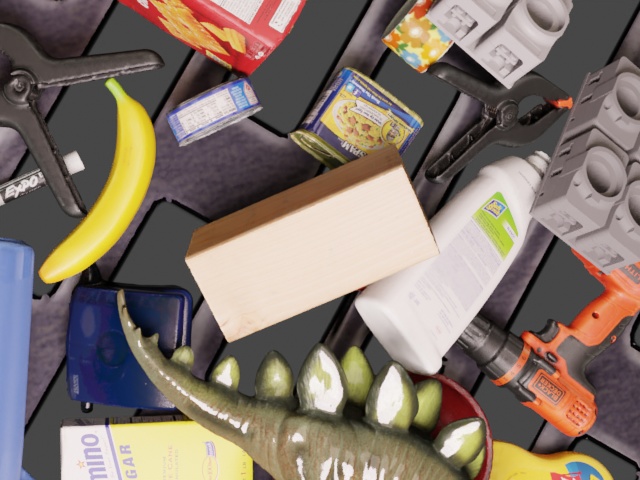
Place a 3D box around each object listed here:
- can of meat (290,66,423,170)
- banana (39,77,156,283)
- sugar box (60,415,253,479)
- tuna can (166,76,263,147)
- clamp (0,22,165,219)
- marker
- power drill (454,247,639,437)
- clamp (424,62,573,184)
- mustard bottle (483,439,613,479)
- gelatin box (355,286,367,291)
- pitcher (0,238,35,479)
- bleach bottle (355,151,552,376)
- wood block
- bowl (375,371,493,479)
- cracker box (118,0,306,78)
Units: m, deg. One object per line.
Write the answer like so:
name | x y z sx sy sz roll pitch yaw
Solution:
can of meat | 0.037 -0.105 1.027 0.102 0.057 0.084 36 82 -11
banana | -0.197 -0.047 0.988 0.069 0.037 0.198 19 87 -13
sugar box | -0.153 0.212 1.001 0.176 0.048 0.093 -2 92 -13
tuna can | -0.098 -0.119 0.983 0.086 0.086 0.034 -26 95 -10
clamp | -0.262 -0.123 0.952 0.210 0.036 0.164 20 88 2
marker | -0.276 -0.049 0.981 0.121 0.020 0.020 -26 97 -10
power drill | 0.241 0.078 1.078 0.184 0.057 0.187 39 86 -11
clamp | 0.171 -0.133 1.046 0.171 0.039 0.120 -23 126 -22
mustard bottle | 0.240 0.261 1.080 0.191 0.058 0.096 11 83 -13
gelatin box | 0.050 0.006 1.047 0.073 0.030 0.089 2 91 -14
pitcher | -0.324 0.116 0.919 0.145 0.149 0.243 5 87 14
bleach bottle | 0.149 0.009 1.037 0.250 0.068 0.102 -45 112 -21
wood block | -0.006 0.001 0.969 0.206 0.090 0.091 -23 108 7
bowl | 0.085 0.204 1.019 0.162 0.055 0.162 -1 86 8
cracker box | -0.128 -0.231 0.933 0.213 0.164 0.072 30 83 -12
